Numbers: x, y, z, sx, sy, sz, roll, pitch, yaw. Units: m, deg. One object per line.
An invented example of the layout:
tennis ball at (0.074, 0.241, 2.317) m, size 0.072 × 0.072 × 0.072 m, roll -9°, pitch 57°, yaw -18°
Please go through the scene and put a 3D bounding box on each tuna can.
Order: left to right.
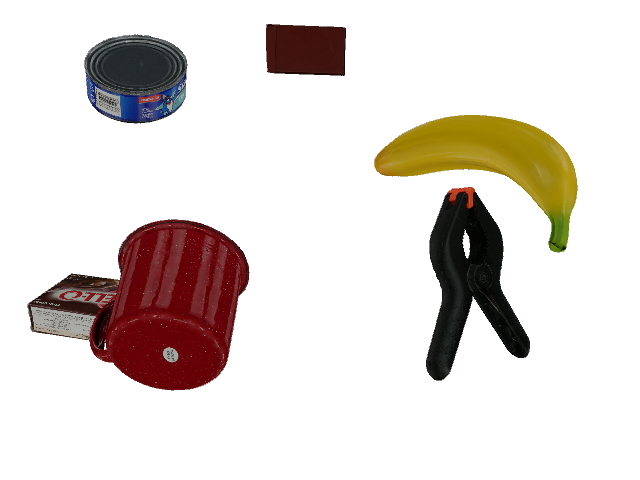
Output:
tuna can at (-0.156, -0.137, 0.908) m, size 0.086 × 0.034 × 0.086 m, roll 4°, pitch 43°, yaw -4°

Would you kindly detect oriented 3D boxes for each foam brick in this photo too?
foam brick at (-0.016, -0.202, 1.133) m, size 0.078 × 0.051 × 0.053 m, roll 0°, pitch 12°, yaw -12°

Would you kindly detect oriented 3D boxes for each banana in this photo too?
banana at (0.108, -0.054, 0.720) m, size 0.037 × 0.069 × 0.198 m, roll 46°, pitch -9°, yaw -35°

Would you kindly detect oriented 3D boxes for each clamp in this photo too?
clamp at (0.128, 0.041, 0.957) m, size 0.120 × 0.171 × 0.039 m, roll -20°, pitch 7°, yaw -41°

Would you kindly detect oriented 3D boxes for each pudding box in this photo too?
pudding box at (-0.246, 0.074, 1.163) m, size 0.114 × 0.039 × 0.090 m, roll 4°, pitch 20°, yaw 19°

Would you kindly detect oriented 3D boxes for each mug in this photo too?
mug at (-0.109, 0.050, 0.727) m, size 0.117 × 0.081 × 0.093 m, roll -17°, pitch -49°, yaw 21°
